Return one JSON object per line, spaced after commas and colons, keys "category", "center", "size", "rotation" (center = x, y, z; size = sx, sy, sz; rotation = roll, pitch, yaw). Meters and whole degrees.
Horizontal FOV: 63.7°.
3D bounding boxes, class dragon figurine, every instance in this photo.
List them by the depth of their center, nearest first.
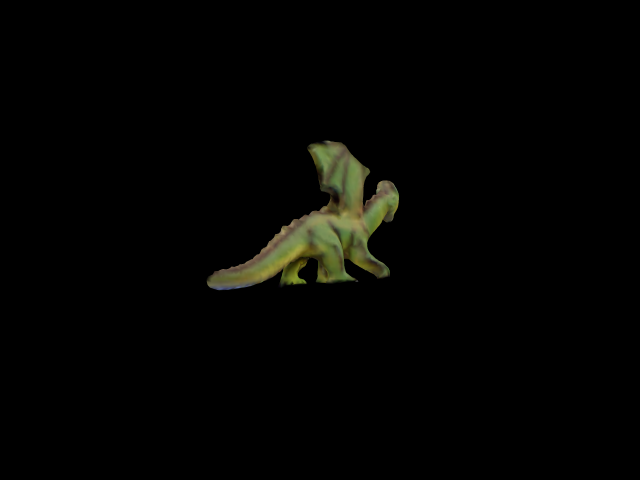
{"category": "dragon figurine", "center": [0.003, -0.043, 0.850], "size": [0.410, 0.243, 0.122], "rotation": [2, -4, -43]}
